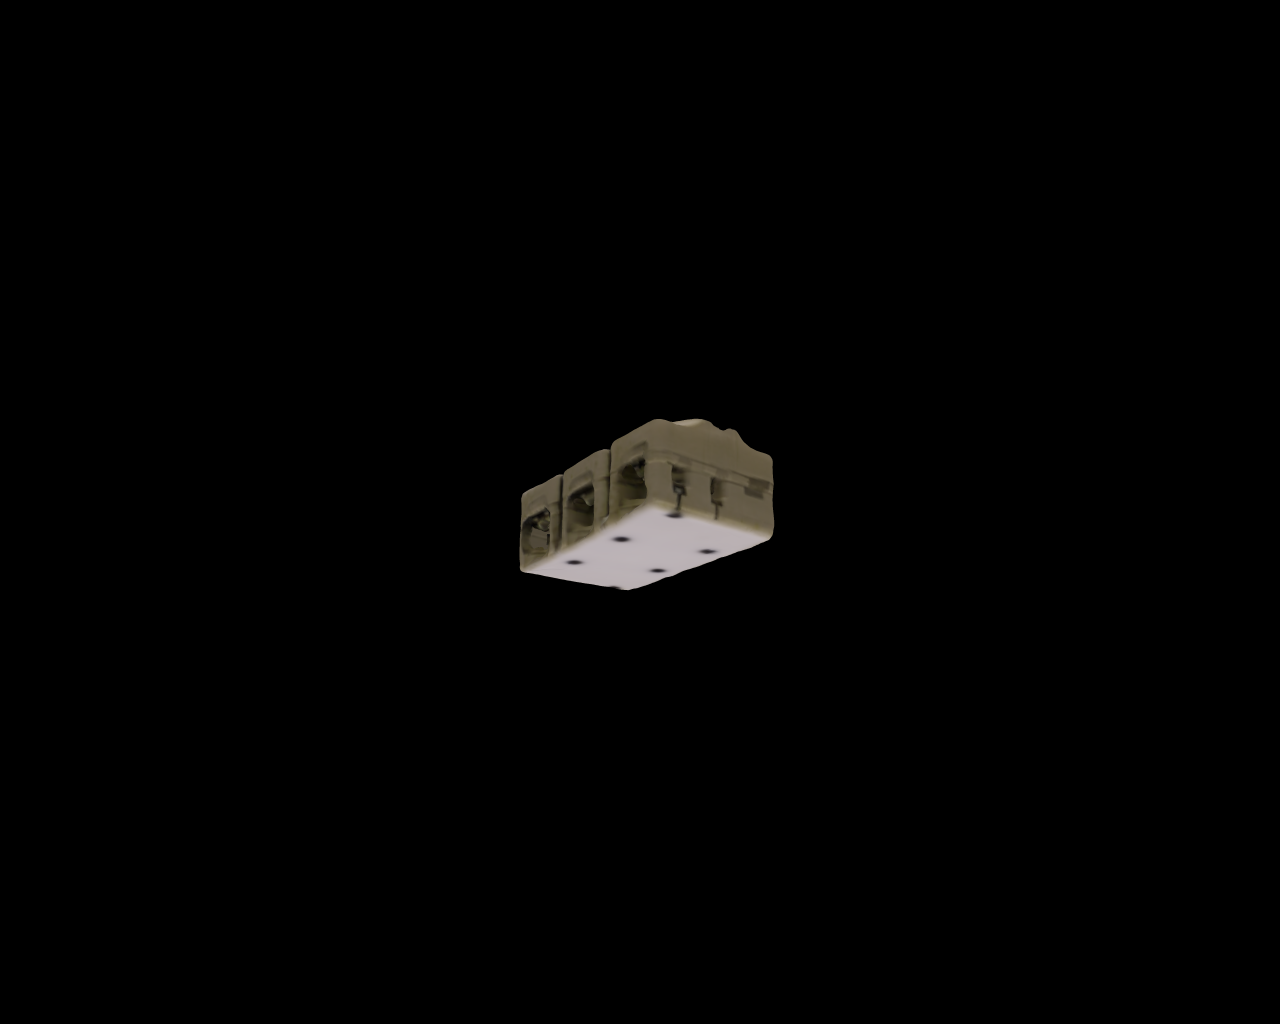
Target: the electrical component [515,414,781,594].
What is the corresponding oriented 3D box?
[{"bbox_3d":[0.001,-0.003,0.650,0.089,0.062,0.150,14,-24,-33],"label":"electrical component"}]
